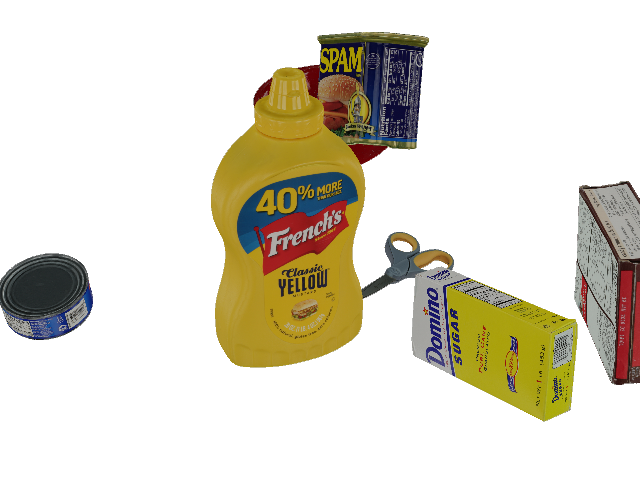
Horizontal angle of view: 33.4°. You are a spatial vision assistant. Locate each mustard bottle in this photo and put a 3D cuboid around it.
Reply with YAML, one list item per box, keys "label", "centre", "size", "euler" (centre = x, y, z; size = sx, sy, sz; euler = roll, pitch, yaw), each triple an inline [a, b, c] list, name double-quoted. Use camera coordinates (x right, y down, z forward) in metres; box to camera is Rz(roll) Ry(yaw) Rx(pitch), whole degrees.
- label: "mustard bottle"
  centre: [-0.019, -0.015, 0.663]
  size: [0.096, 0.192, 0.058]
  euler: [-11, 33, -19]

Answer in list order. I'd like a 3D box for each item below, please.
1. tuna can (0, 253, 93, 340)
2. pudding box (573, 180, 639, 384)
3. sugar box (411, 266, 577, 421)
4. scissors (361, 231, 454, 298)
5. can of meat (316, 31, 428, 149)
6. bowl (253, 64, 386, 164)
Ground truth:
- label: "tuna can"
  centre: [-0.261, 0.054, 1.016]
  size: [0.086, 0.034, 0.086]
  euler: [-2, 43, 2]
- label: "pudding box"
  centre: [0.193, 0.025, 0.685]
  size: [0.039, 0.090, 0.113]
  euler: [-4, 27, 0]
- label: "sugar box"
  centre: [0.162, 0.095, 1.025]
  size: [0.048, 0.093, 0.176]
  euler: [-15, 24, -39]
- label: "scissors"
  centre: [0.079, 0.029, 1.270]
  size: [0.201, 0.016, 0.096]
  euler: [-10, 41, -42]
- label: "can of meat"
  centre: [0.036, -0.115, 0.825]
  size: [0.057, 0.084, 0.102]
  euler: [0, 8, -27]
- label: "bowl"
  centre: [0.013, -0.118, 1.072]
  size: [0.162, 0.055, 0.162]
  euler: [1, 35, -1]
